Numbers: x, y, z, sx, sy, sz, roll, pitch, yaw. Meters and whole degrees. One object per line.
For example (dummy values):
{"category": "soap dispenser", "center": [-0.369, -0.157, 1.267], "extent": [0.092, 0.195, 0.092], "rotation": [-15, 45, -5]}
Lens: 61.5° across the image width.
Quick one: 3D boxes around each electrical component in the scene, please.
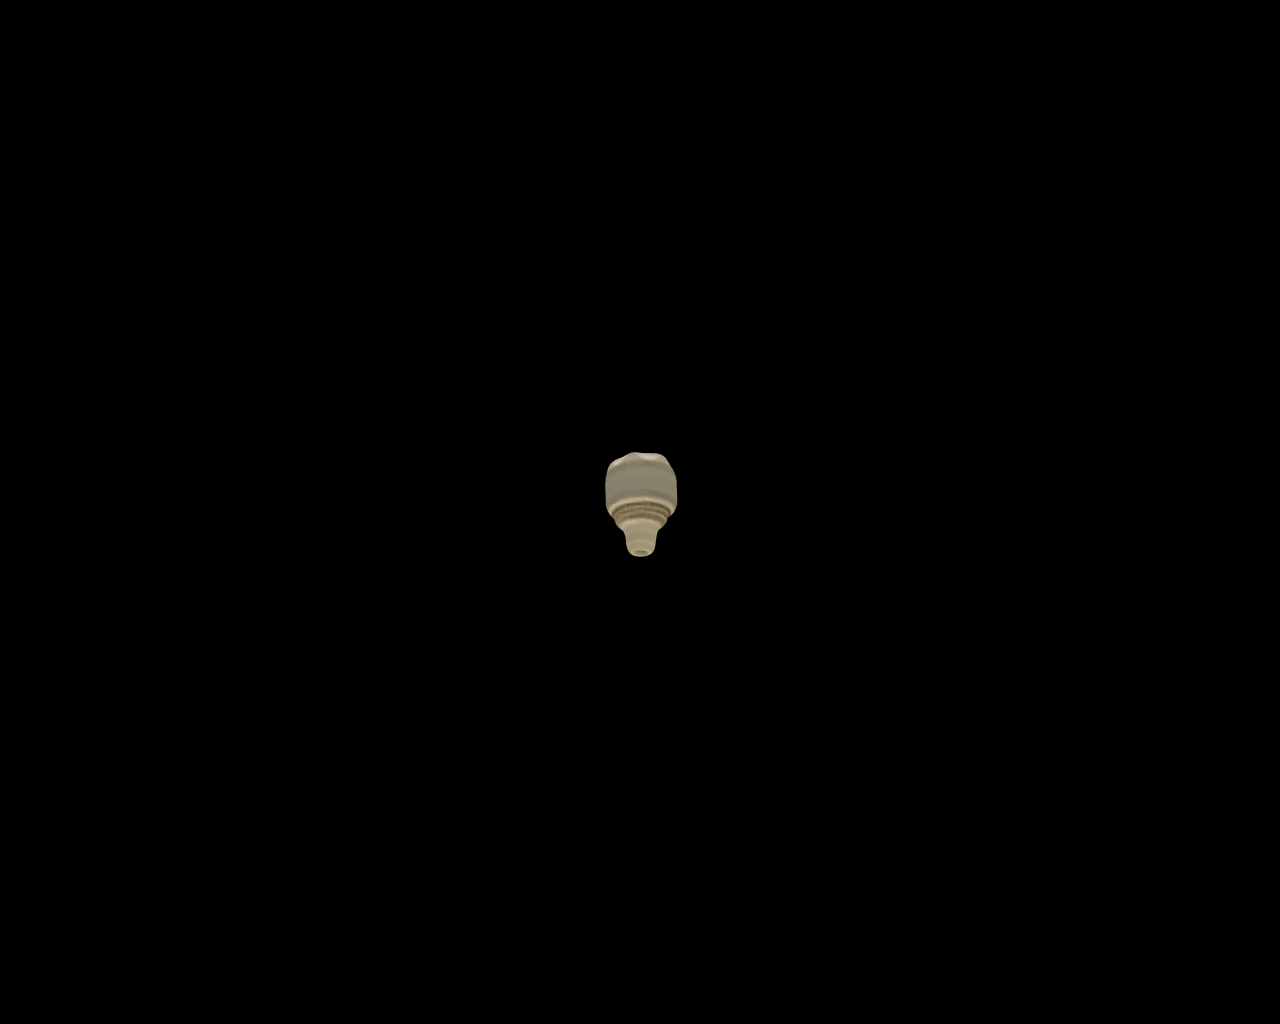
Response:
{"category": "electrical component", "center": [0.001, -0.003, 0.650], "extent": [0.043, 0.062, 0.043], "rotation": [0, -25, 0]}
